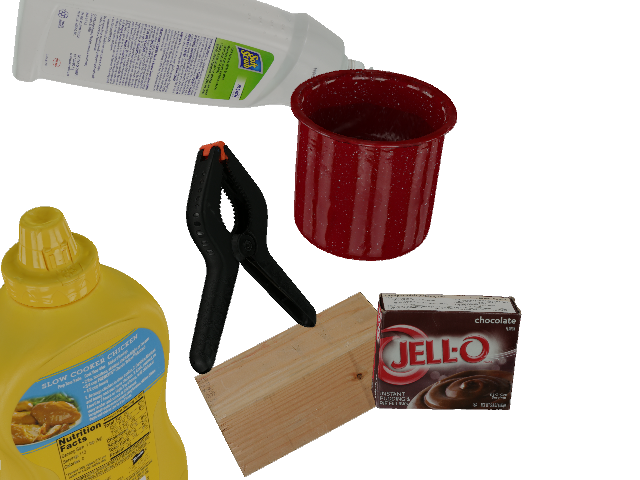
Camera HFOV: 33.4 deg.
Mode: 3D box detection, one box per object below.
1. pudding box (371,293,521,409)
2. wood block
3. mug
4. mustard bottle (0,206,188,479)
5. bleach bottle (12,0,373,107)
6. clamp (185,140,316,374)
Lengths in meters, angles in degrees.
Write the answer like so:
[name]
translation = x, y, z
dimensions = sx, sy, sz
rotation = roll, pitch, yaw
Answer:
[pudding box]
translation = 0.100, 0.090, 0.864
dimensions = 0.113, 0.090, 0.039
rotation = 0, 25, -4
[wood block]
translation = -0.018, 0.154, 1.158
dimensions = 0.206, 0.091, 0.090
rotation = -26, 30, -10
[mug]
translation = 0.032, -0.048, 0.622
dimensions = 0.093, 0.081, 0.117
rotation = 16, 36, 17
[mustard bottle]
translation = -0.114, 0.068, 0.498
dimensions = 0.096, 0.192, 0.058
rotation = -27, 43, -31
[bleach bottle]
translation = -0.087, -0.136, 0.769
dimensions = 0.250, 0.068, 0.103
rotation = 13, -38, -12
[clamp]
translation = -0.073, 0.010, 1.020
dimensions = 0.036, 0.210, 0.164
rotation = -8, 0, 41
